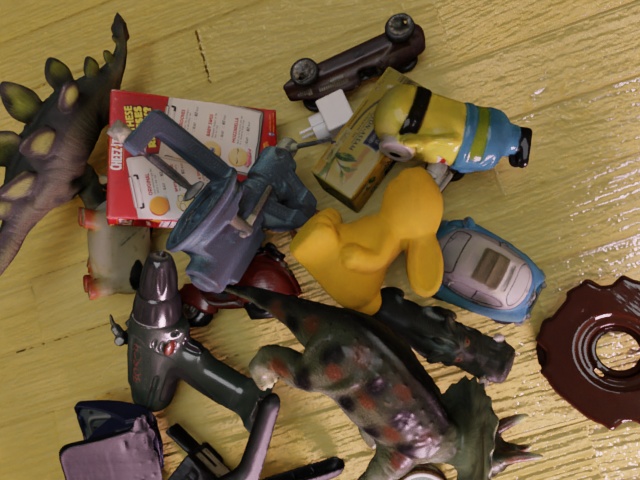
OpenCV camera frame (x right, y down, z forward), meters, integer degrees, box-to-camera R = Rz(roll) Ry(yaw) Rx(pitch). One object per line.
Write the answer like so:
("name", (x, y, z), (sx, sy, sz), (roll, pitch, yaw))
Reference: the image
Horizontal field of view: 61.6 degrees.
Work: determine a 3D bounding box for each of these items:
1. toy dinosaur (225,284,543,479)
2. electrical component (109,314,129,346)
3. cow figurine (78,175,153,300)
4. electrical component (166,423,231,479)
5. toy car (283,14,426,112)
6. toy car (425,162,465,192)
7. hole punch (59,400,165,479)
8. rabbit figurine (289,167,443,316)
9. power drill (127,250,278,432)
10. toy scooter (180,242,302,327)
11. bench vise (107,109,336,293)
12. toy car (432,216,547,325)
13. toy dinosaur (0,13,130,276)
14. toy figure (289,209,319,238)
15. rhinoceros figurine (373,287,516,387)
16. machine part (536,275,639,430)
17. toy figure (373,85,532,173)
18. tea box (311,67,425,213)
("toy dinosaur", (0.057, 0.152, 0.585), (0.405, 0.131, 0.192), (43, 122, -2))
("electrical component", (-0.243, 0.119, 0.751), (0.102, 0.045, 0.078), (-35, 76, 3))
("cow figurine", (-0.267, -0.021, 0.748), (0.127, 0.086, 0.194), (-3, 94, -33))
("electrical component", (-0.162, 0.297, 0.696), (0.119, 0.075, 0.048), (37, 89, 8))
("toy car", (0.049, -0.233, 0.732), (0.202, 0.089, 0.053), (-24, 75, 4))
("toy car", (0.136, -0.061, 0.700), (0.056, 0.073, 0.201), (36, 89, 9))
("hole punch", (-0.266, 0.269, 0.702), (0.116, 0.092, 0.142), (-7, 113, -14))
("rabbit figurine", (0.073, -0.001, 0.608), (0.173, 0.122, 0.162), (-44, 80, 6))
("power drill", (-0.148, 0.144, 0.679), (0.207, 0.086, 0.231), (21, 116, -1))
("toy scooter", (-0.116, 0.045, 0.728), (0.184, 0.075, 0.135), (-7, 80, 13))
("bench vise", (-0.122, -0.070, 0.619), (0.240, 0.129, 0.223), (39, 77, -23))
("toy car", (0.197, 0.040, 0.662), (0.162, 0.103, 0.109), (29, 88, 14))
("toy dinosaur", (-0.365, -0.105, 0.728), (0.105, 0.198, 0.471), (17, 83, 14))
("toy figure", (0.000, -0.003, 0.725), (0.064, 0.057, 0.154), (-32, 72, -36))
("rhinoceros figurine", (0.140, 0.112, 0.656), (0.191, 0.112, 0.073), (23, 84, 20))
("machine part", (0.343, 0.128, 0.620), (0.180, 0.056, 0.179), (-5, 81, 30))
("toy figure", (0.151, -0.126, 0.624), (0.180, 0.082, 0.089), (7, 74, 0))
("tea box", (0.070, -0.127, 0.709), (0.068, 0.098, 0.169), (35, 90, 13))
